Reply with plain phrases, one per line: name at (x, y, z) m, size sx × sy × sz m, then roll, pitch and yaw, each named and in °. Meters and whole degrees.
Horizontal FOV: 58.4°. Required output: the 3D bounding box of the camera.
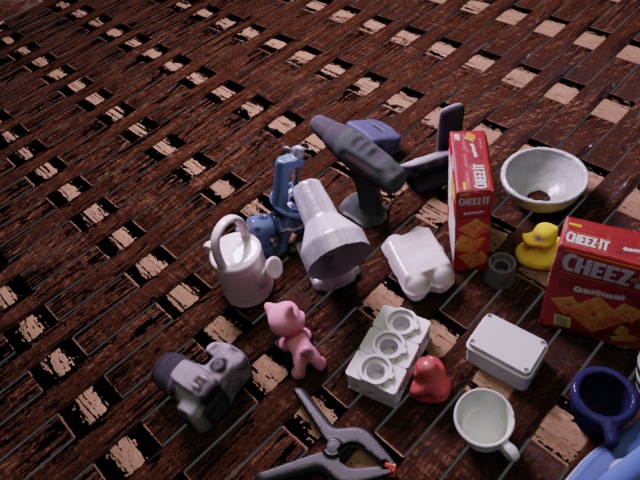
camera at (-0.212, 0.229, 0.975) m, size 0.136 × 0.101 × 0.143 m, roll 23°, pitch 57°, yaw 27°

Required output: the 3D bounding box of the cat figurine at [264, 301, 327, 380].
cat figurine at (-0.046, 0.160, 0.992) m, size 0.067 × 0.118 × 0.127 m, roll -26°, pitch 50°, yaw -12°

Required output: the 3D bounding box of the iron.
iron at (0.401, 0.319, 0.754) m, size 0.258 × 0.142 × 0.118 m, roll -28°, pitch 50°, yaw -14°

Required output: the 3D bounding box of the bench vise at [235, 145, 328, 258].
bench vise at (-0.068, -0.070, 1.128) m, size 0.121 × 0.220 × 0.208 m, roll 30°, pitch 60°, yaw 31°

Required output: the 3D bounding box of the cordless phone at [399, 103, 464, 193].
cordless phone at (0.240, -0.202, 1.210) m, size 0.147 × 0.185 × 0.094 m, roll -21°, pitch 49°, yaw -8°

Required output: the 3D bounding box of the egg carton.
egg carton at (0.186, 0.043, 1.084) m, size 0.107 × 0.069 × 0.150 m, roll -19°, pitch 49°, yaw -6°

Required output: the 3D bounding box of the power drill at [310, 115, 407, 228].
power drill at (0.076, -0.132, 1.163) m, size 0.228 × 0.209 × 0.076 m, roll 32°, pitch 62°, yaw 32°

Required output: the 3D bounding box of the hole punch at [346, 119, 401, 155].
hole punch at (0.125, -0.242, 1.329) m, size 0.101 × 0.091 × 0.108 m, roll -34°, pitch 52°, yaw -18°

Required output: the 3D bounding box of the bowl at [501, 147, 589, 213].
bowl at (0.451, -0.109, 1.163) m, size 0.167 × 0.075 × 0.167 m, roll -5°, pitch 49°, yaw 6°

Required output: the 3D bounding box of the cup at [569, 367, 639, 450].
cup at (0.409, 0.258, 0.837) m, size 0.091 × 0.095 × 0.118 m, roll 0°, pitch 49°, yaw 10°

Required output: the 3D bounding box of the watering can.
watering can at (-0.147, 0.033, 1.070) m, size 0.172 × 0.194 × 0.101 m, roll 1°, pitch 50°, yaw 12°

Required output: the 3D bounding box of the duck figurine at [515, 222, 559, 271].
duck figurine at (0.420, 0.003, 1.063) m, size 0.104 × 0.086 × 0.077 m, roll -6°, pitch 49°, yaw 6°

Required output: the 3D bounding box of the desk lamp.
desk lamp at (0.010, 0.004, 1.054) m, size 0.118 × 0.214 × 0.202 m, roll -21°, pitch 49°, yaw -8°

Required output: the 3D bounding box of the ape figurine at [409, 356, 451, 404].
ape figurine at (0.173, 0.218, 0.918) m, size 0.078 × 0.092 × 0.076 m, roll -36°, pitch 52°, yaw -19°
